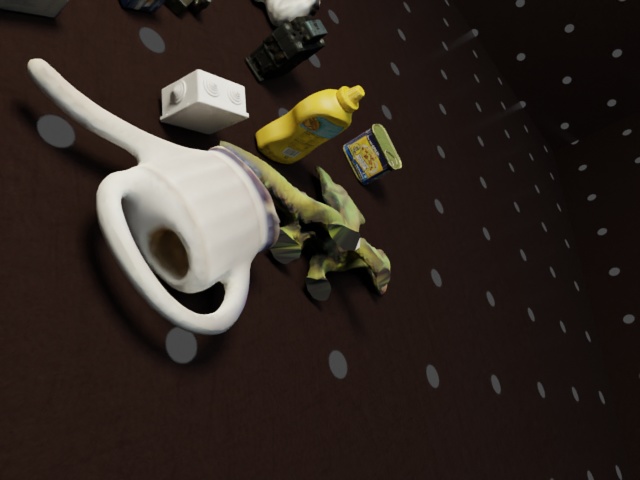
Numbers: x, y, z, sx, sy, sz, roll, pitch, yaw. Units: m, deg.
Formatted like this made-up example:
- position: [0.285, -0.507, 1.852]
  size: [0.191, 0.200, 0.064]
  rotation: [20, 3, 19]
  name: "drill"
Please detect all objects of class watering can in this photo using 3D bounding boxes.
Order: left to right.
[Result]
- position: [-0.171, -0.062, 0.605]
  size: [0.347, 0.103, 0.227]
  rotation: [62, 33, -3]
  name: "watering can"

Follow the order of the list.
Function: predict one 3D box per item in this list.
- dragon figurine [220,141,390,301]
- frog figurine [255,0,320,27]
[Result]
- position: [0.003, -0.043, 0.854]
  size: [0.405, 0.121, 0.248]
  rotation: [51, 19, -20]
  name: "dragon figurine"
- position: [-0.087, -0.500, 1.048]
  size: [0.159, 0.122, 0.138]
  rotation: [2, 81, -11]
  name: "frog figurine"
